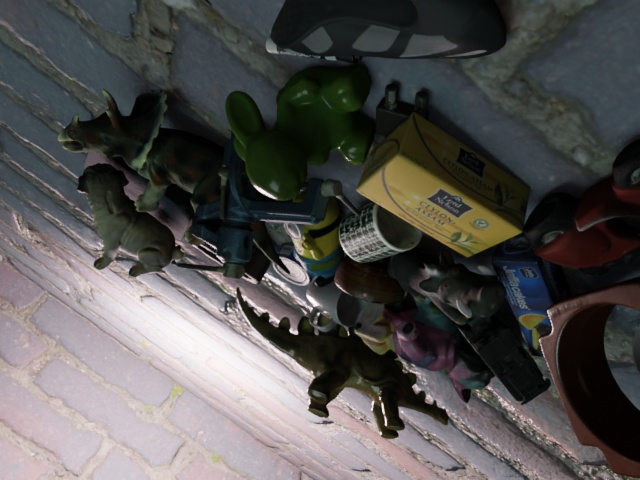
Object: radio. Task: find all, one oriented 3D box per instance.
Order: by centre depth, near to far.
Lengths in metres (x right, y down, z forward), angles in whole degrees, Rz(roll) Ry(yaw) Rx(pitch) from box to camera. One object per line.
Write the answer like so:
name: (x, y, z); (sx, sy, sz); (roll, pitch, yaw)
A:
radio: (-0.323, -0.109, 1.008); (0.229, 0.073, 0.131); (38, 148, -10)

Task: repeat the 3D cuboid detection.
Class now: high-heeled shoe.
high-heeled shoe: (0.058, -0.211, 0.535); (0.145, 0.086, 0.249); (15, -179, -32)

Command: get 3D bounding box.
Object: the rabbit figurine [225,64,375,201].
rabbit figurine: (-0.034, -0.124, 0.615); (0.159, 0.170, 0.121); (22, 147, 18)

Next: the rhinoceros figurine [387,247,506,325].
rhinoceros figurine: (0.169, 0.053, 0.714); (0.112, 0.073, 0.190); (43, 171, -31)

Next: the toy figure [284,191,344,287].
toy figure: (-0.004, -0.005, 0.841); (0.082, 0.089, 0.180); (33, 157, 36)

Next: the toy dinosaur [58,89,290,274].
toy dinosaur: (-0.190, -0.100, 0.857); (0.405, 0.131, 0.192); (27, 137, -8)

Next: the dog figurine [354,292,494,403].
dog figurine: (0.187, 0.181, 0.905); (0.192, 0.108, 0.219); (-11, 131, 49)

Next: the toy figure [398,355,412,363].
toy figure: (0.136, 0.175, 0.986); (0.154, 0.064, 0.058); (32, 179, 7)

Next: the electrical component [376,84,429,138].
electrical component: (0.097, -0.135, 0.621); (0.063, 0.021, 0.093); (21, 147, 19)

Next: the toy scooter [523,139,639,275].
toy scooter: (0.310, -0.012, 0.546); (0.135, 0.075, 0.184); (35, 145, -5)

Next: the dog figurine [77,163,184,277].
dog figurine: (-0.333, -0.041, 0.964); (0.172, 0.121, 0.190); (1, 130, -13)

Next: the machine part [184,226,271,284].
machine part: (-0.173, 0.019, 1.021); (0.179, 0.056, 0.179); (31, 167, 8)

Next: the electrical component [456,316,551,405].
electrical component: (0.258, 0.157, 0.781); (0.134, 0.058, 0.115); (52, -177, -6)

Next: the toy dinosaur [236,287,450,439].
toy dinosaur: (0.037, 0.231, 1.013); (0.471, 0.198, 0.105); (24, 141, -4)

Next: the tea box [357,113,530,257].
tea box: (0.141, -0.058, 0.618); (0.169, 0.068, 0.098); (29, 152, -11)

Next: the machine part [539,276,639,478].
machine part: (0.353, 0.142, 0.574); (0.201, 0.087, 0.201); (135, 120, -63)

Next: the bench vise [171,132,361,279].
bench vise: (-0.074, -0.049, 0.727); (0.241, 0.223, 0.128); (5, 166, 39)

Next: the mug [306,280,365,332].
mug: (0.021, 0.115, 0.973); (0.107, 0.109, 0.080); (15, 154, 52)

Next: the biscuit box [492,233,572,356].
biscuit box: (0.285, 0.073, 0.698); (0.059, 0.063, 0.202); (-1, 136, 42)
